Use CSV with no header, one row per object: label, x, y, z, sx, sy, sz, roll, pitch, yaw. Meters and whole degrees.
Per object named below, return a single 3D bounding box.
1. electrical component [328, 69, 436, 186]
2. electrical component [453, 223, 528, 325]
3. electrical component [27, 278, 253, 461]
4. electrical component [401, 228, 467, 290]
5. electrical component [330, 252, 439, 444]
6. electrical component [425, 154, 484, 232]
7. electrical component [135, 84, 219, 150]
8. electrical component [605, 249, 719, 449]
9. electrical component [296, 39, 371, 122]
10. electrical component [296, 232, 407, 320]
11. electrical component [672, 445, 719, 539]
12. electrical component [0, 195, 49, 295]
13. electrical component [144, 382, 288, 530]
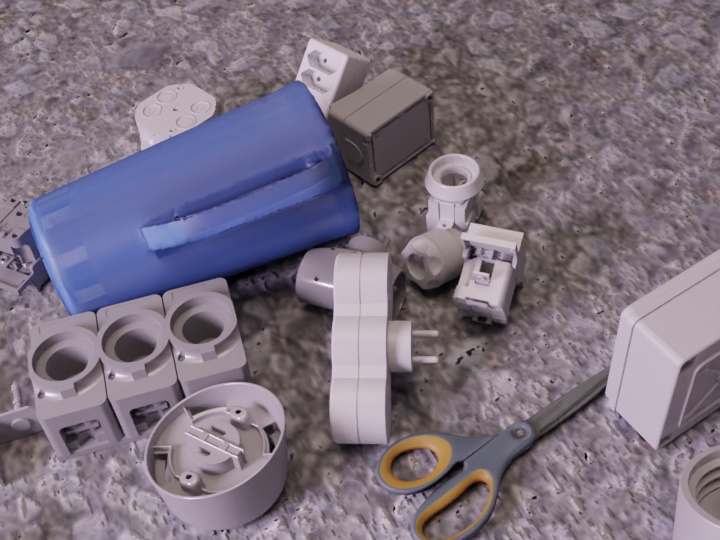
electrical component,0.023,-0.132,0.956,0.096,0.061,0.061,-37,54,-25
electrical component,0.098,0.005,0.818,0.042,0.081,0.063,13,73,18
electrical component,-0.160,0.069,0.793,0.150,0.061,0.089,-15,48,-7
electrical component,0.067,-0.013,0.855,0.062,0.043,0.043,-24,48,-32
electrical component,0.019,0.054,0.766,0.074,0.052,0.138,-1,74,7
electrical component,0.078,-0.062,0.889,0.048,0.055,0.066,13,51,18
electrical component,-0.163,-0.127,0.980,0.080,0.051,0.080,-3,47,4
electrical component,0.229,0.052,0.732,0.109,0.108,0.056,-29,53,-19
electrical component,-0.020,-0.161,0.986,0.047,0.083,0.076,31,20,30
electrical component,0.000,0.000,0.850,0.077,0.043,0.079,13,51,18
electrical component,0.245,0.145,0.651,0.108,0.060,0.108,-7,24,3
electrical component,-0.278,-0.023,0.891,0.042,0.063,0.081,16,52,22
electrical component,-0.096,0.125,0.733,0.099,0.064,0.099,-3,47,4
